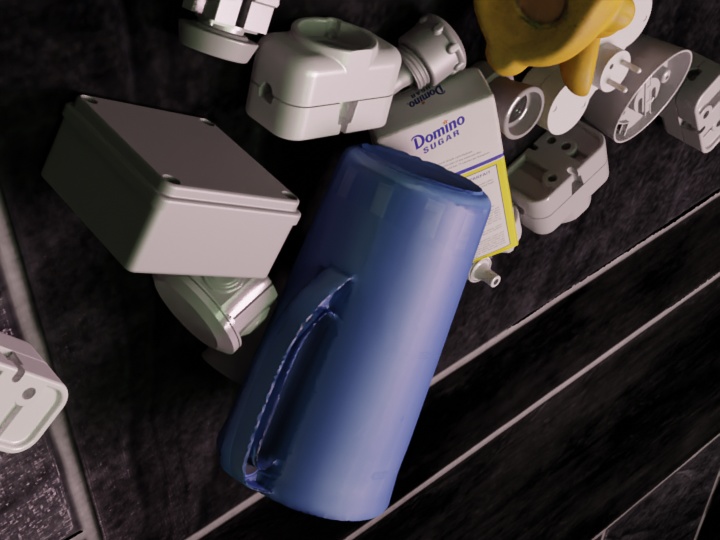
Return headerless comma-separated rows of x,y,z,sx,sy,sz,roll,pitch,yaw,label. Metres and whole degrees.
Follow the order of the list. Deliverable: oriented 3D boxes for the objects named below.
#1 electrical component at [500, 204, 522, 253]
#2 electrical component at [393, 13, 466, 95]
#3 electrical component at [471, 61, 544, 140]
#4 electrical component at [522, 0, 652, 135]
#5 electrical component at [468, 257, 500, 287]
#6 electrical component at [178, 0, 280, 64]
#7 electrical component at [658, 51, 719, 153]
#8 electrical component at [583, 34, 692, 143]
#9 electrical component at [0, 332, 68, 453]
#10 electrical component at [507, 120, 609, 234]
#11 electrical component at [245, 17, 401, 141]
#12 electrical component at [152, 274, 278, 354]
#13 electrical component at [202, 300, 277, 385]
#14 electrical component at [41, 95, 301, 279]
0.118,-0.046,0.943,0.043,0.043,0.062,-39,142,-17,electrical component
0.041,-0.148,0.762,0.062,0.048,0.048,-38,144,-7,electrical component
0.109,-0.134,0.841,0.045,0.055,0.045,-29,140,-28,electrical component
0.198,-0.171,0.891,0.138,0.074,0.052,-55,145,6,electrical component
0.097,-0.006,0.939,0.035,0.061,0.035,-29,140,-28,electrical component
-0.077,-0.153,0.623,0.066,0.048,0.055,2,112,-49,electrical component
0.326,-0.166,1.053,0.053,0.059,0.095,-47,145,-6,electrical component
0.247,-0.162,0.963,0.099,0.064,0.099,-29,140,-28,electrical component
-0.229,0.063,0.635,0.053,0.059,0.095,-52,146,2,electrical component
0.176,-0.081,0.966,0.095,0.054,0.059,-42,145,-12,electrical component
-0.022,-0.126,0.700,0.095,0.054,0.059,-16,132,-40,electrical component
-0.098,0.013,0.721,0.051,0.080,0.080,-43,145,-20,electrical component
-0.083,0.049,0.806,0.065,0.044,0.044,-56,146,-1,electrical component
-0.110,-0.047,0.627,0.109,0.109,0.056,4,121,-50,electrical component
